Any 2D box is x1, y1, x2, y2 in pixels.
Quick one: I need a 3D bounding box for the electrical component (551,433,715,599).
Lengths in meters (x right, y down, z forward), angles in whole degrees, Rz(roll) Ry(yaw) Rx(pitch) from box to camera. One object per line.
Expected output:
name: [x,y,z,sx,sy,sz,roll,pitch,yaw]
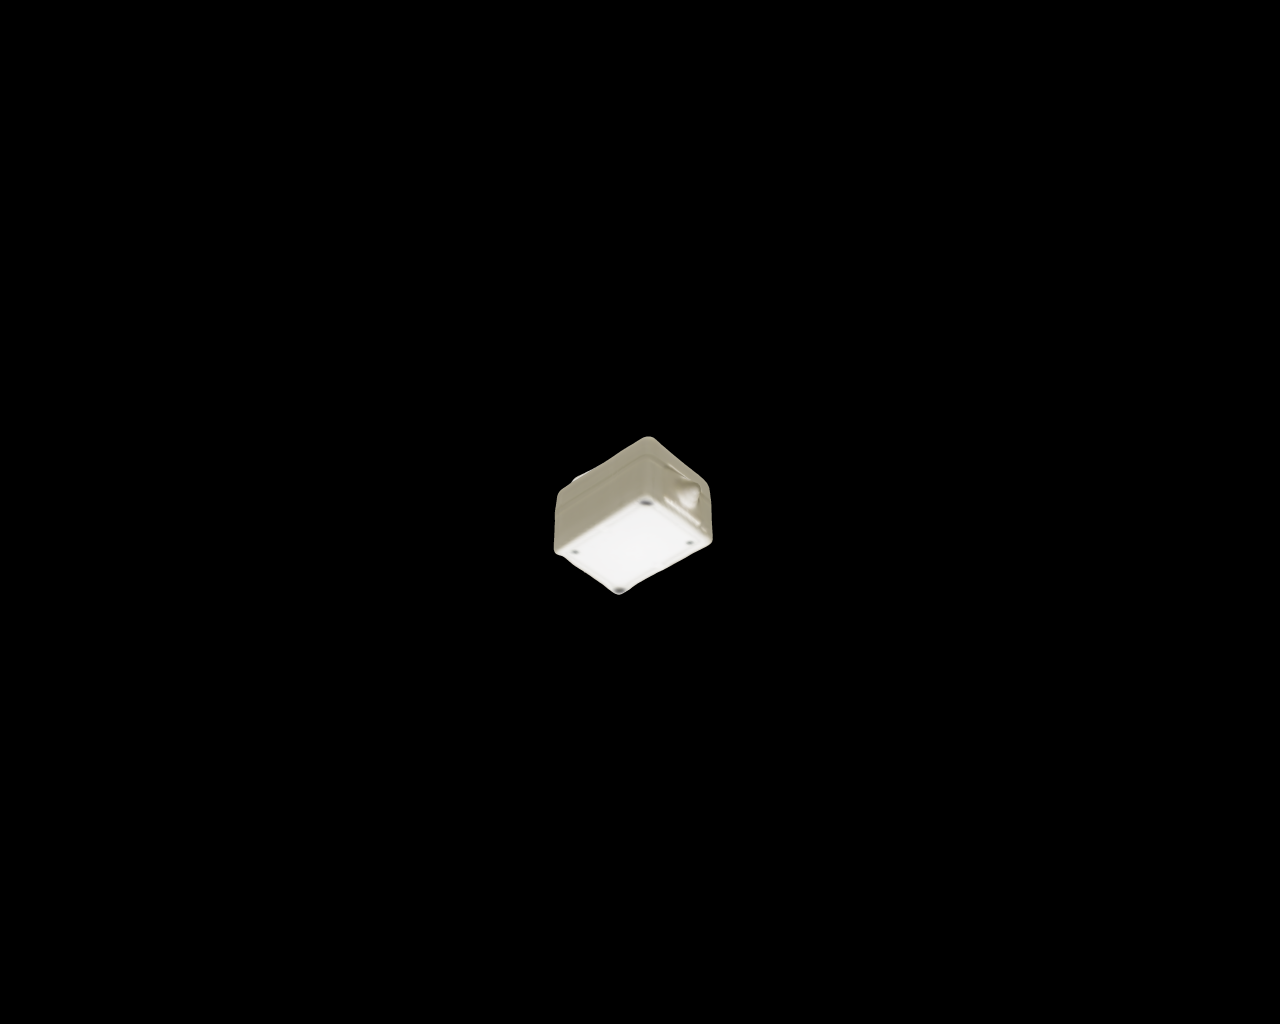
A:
electrical component: [0.001,-0.003,0.650,0.096,0.061,0.061,-31,-50,30]
